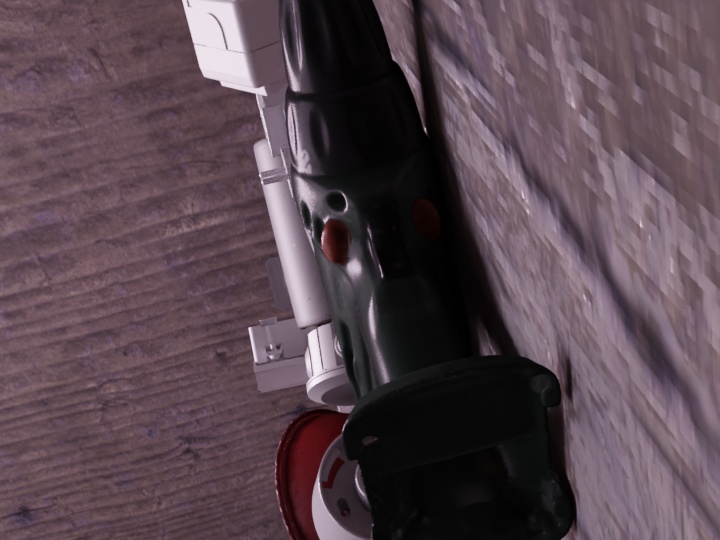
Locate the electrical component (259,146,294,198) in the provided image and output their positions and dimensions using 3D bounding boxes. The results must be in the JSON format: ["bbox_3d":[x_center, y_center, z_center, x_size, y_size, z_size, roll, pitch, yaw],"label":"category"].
[{"bbox_3d":[-0.035,-0.075,0.779,0.065,0.077,0.047,-115,12,-67],"label":"electrical component"}]

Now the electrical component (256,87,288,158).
[{"bbox_3d":[-0.046,-0.123,0.856,0.081,0.064,0.042,-111,8,-60],"label":"electrical component"}]

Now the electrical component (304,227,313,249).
[{"bbox_3d":[-0.016,-0.038,0.817,0.055,0.055,0.047,-117,10,-71],"label":"electrical component"}]

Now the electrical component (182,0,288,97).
[{"bbox_3d":[-0.046,-0.147,0.639,0.062,0.096,0.061,22,132,48],"label":"electrical component"}]

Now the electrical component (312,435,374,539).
[{"bbox_3d":[0.016,0.158,0.750,0.064,0.099,0.099,94,163,-55],"label":"electrical component"}]

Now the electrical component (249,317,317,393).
[{"bbox_3d":[-0.040,0.071,1.008,0.078,0.121,0.063,101,157,-80],"label":"electrical component"}]

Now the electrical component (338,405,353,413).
[{"bbox_3d":[0.003,0.129,0.939,0.047,0.077,0.065,82,173,-48],"label":"electrical component"}]

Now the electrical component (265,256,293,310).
[{"bbox_3d":[-0.041,0.003,1.016,0.056,0.089,0.050,-175,71,-85],"label":"electrical component"}]

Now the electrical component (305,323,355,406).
[{"bbox_3d":[-0.005,0.076,0.872,0.080,0.080,0.051,86,175,-65],"label":"electrical component"}]
